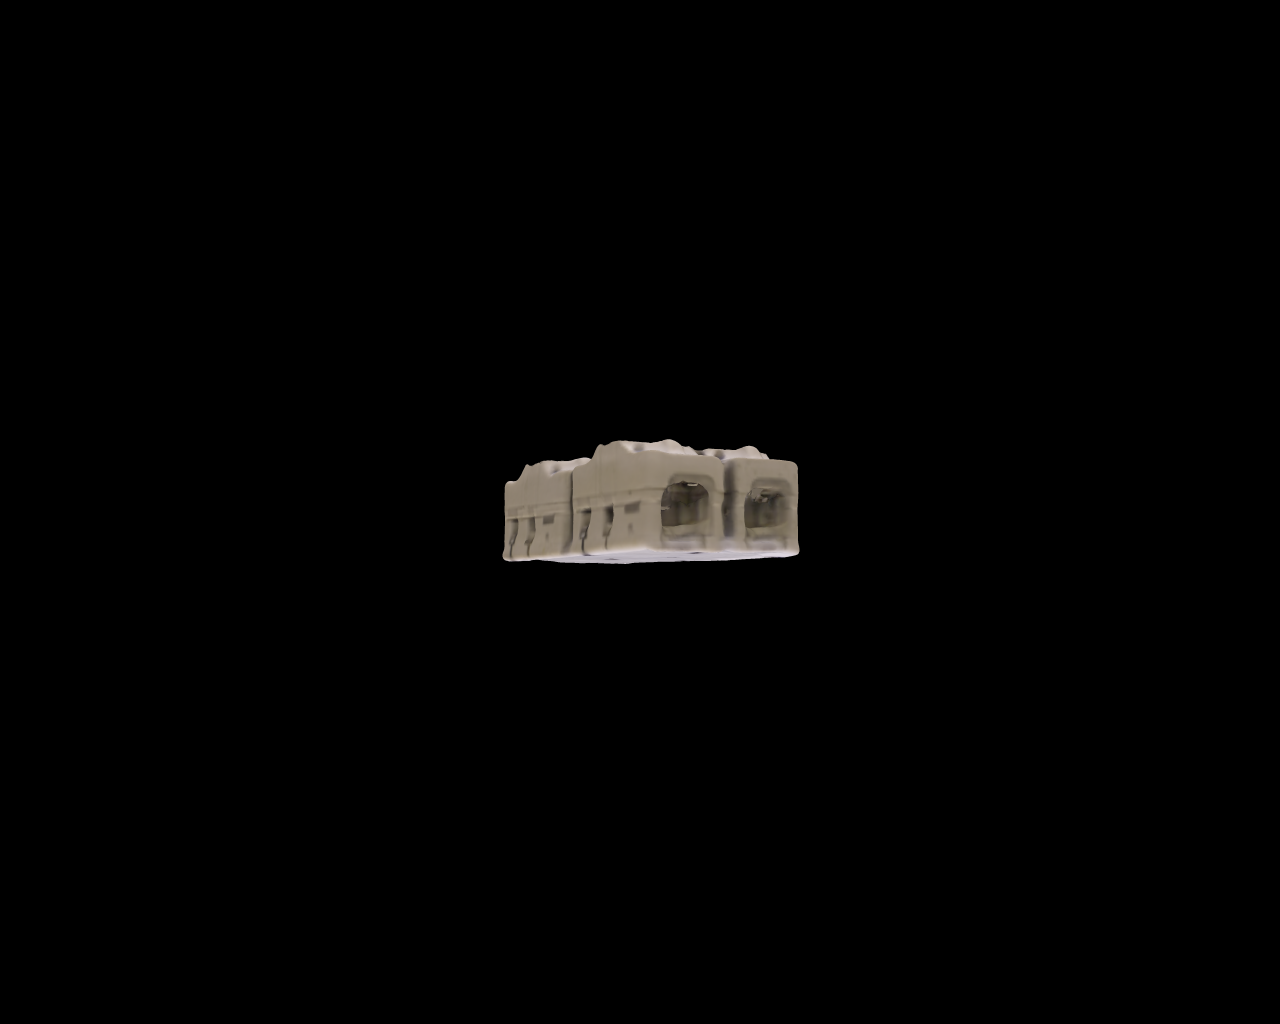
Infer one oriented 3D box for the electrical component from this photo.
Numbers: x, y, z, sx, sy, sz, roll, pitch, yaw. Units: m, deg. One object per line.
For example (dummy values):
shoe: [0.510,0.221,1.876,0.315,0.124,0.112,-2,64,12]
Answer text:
electrical component: [0.001,-0.003,0.650,0.105,0.060,0.186,3,-5,-32]
